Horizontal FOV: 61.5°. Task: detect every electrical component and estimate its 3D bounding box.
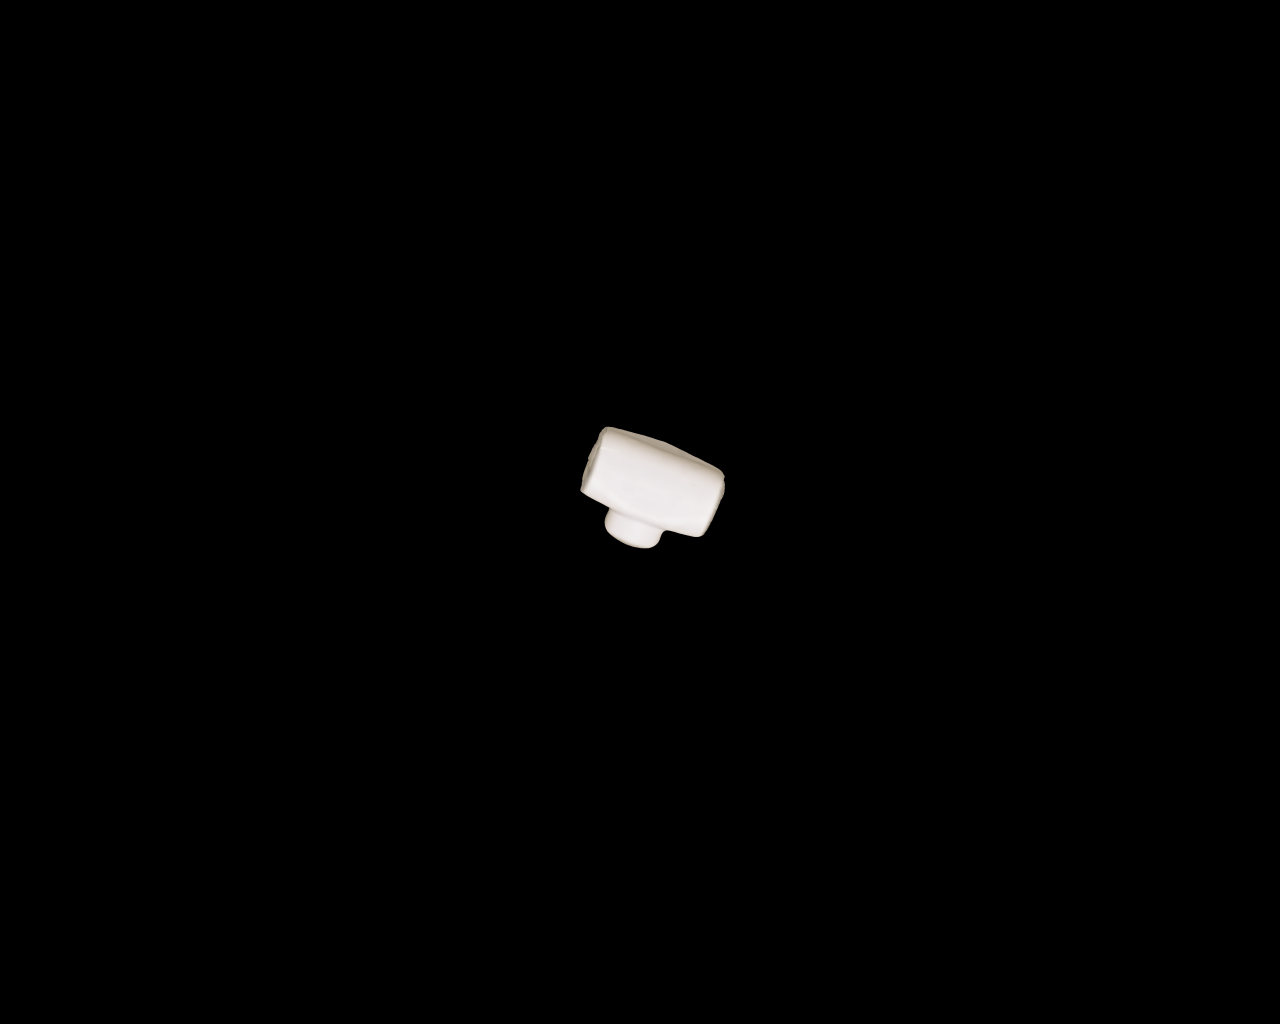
[{"bbox_3d":[0.001,-0.003,0.650,0.077,0.079,0.044,21,18,-7],"label":"electrical component"}]
